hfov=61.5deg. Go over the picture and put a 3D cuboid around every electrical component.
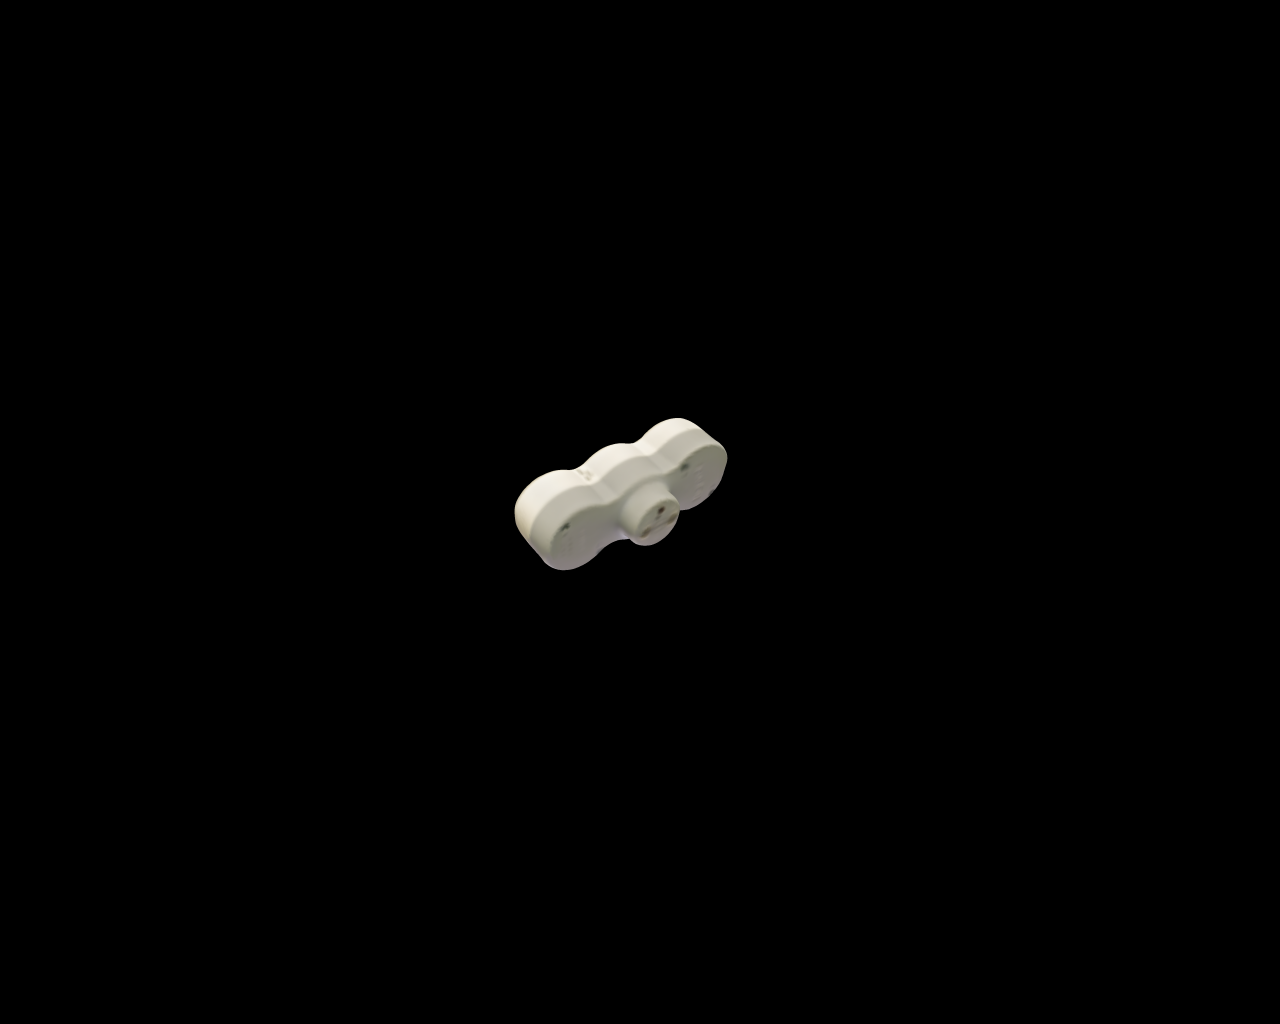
[{"bbox_3d":[0.001,-0.003,0.650,0.138,0.052,0.074,-27,50,-25],"label":"electrical component"}]
